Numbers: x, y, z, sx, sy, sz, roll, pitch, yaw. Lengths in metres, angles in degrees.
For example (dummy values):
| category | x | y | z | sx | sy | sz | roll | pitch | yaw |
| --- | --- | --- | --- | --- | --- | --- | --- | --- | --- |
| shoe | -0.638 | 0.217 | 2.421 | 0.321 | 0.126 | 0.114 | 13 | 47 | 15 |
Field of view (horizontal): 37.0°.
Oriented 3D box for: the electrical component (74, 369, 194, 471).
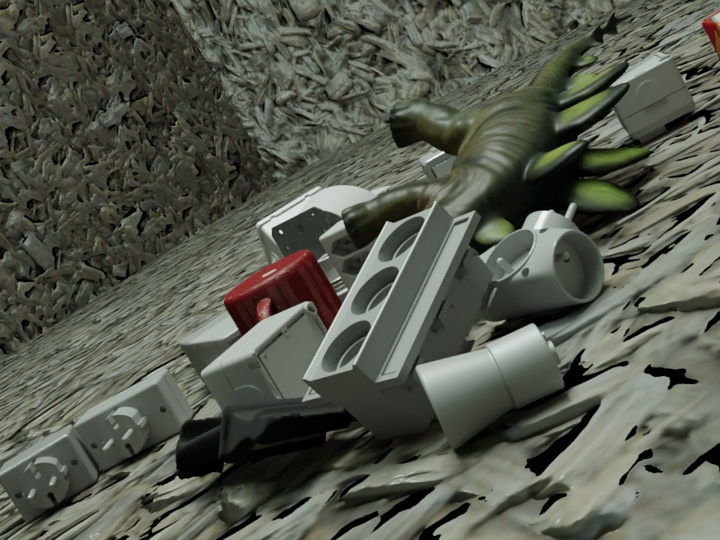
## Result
| category | x | y | z | sx | sy | sz | roll | pitch | yaw |
| --- | --- | --- | --- | --- | --- | --- | --- | --- | --- |
| electrical component | -0.190 | 0.129 | 0.883 | 0.083 | 0.047 | 0.075 | -28 | 9 | 11 |

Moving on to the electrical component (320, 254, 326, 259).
| category | x | y | z | sx | sy | sz | roll | pitch | yaw |
| --- | --- | --- | --- | --- | --- | --- | --- | --- | --- |
| electrical component | 0.000 | 0.000 | 0.965 | 0.057 | 0.058 | 0.078 | -29 | 8 | 22 |

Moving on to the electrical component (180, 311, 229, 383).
| category | x | y | z | sx | sy | sz | roll | pitch | yaw |
| --- | --- | --- | --- | --- | --- | --- | --- | --- | --- |
| electrical component | -0.134 | 0.071 | 1.023 | 0.066 | 0.047 | 0.077 | -35 | 12 | -23 |

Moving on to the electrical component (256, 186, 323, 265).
| category | x | y | z | sx | sy | sz | roll | pitch | yaw |
| --- | --- | --- | --- | --- | --- | --- | --- | --- | --- |
| electrical component | -0.060 | -0.032 | 1.215 | 0.100 | 0.099 | 0.048 | -33 | 51 | -17 |

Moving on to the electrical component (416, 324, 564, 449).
| category | x | y | z | sx | sy | sz | roll | pitch | yaw |
| --- | --- | --- | --- | --- | --- | --- | --- | --- | --- |
| electrical component | 0.065 | 0.054 | 0.522 | 0.065 | 0.044 | 0.044 | -25 | 9 | 1 |

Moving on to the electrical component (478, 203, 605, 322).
| category | x | y | z | sx | sy | sz | roll | pitch | yaw |
| --- | --- | --- | --- | --- | --- | --- | --- | --- | --- |
| electrical component | 0.112 | -0.009 | 0.660 | 0.077 | 0.044 | 0.079 | -18 | 37 | 53 |

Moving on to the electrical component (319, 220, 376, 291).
| category | x | y | z | sx | sy | sz | roll | pitch | yaw |
| --- | --- | --- | --- | --- | --- | --- | --- | --- | --- |
| electrical component | 0.020 | -0.012 | 0.882 | 0.047 | 0.083 | 0.076 | -24 | 11 | 33 |

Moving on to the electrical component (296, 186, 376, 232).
| category | x | y | z | sx | sy | sz | roll | pitch | yaw |
| --- | --- | --- | --- | --- | --- | --- | --- | --- | --- |
| electrical component | -0.020 | -0.033 | 1.089 | 0.099 | 0.099 | 0.064 | -23 | 17 | 37 |

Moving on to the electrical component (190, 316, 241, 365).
| category | x | y | z | sx | sy | sz | roll | pitch | yaw |
| --- | --- | --- | --- | --- | --- | --- | --- | --- | --- |
| electrical component | -0.089 | 0.059 | 0.944 | 0.100 | 0.048 | 0.100 | -34 | 10 | -26 |

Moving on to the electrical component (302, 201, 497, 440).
| category | x | y | z | sx | sy | sz | roll | pitch | yaw |
| --- | --- | --- | --- | --- | --- | --- | --- | --- | --- |
| electrical component | 0.027 | 0.030 | 0.605 | 0.079 | 0.063 | 0.121 | -21 | 32 | 46 |

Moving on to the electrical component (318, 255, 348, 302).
| category | x | y | z | sx | sy | sz | roll | pitch | yaw |
| --- | --- | --- | --- | --- | --- | --- | --- | --- | --- |
| electrical component | -0.013 | 0.015 | 0.906 | 0.043 | 0.062 | 0.043 | -29 | 9 | 5 |

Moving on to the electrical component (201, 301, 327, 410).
| category | x | y | z | sx | sy | sz | roll | pitch | yaw |
| --- | --- | --- | --- | --- | --- | --- | --- | --- | --- |
| electrical component | -0.056 | 0.069 | 0.747 | 0.061 | 0.061 | 0.096 | -24 | 11 | 35 |

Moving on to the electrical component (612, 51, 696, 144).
| category | x | y | z | sx | sy | sz | roll | pitch | yaw |
| --- | --- | --- | --- | --- | --- | --- | --- | --- | --- |
| electrical component | 0.264 | -0.159 | 0.989 | 0.062 | 0.061 | 0.096 | -28 | 9 | 13 |

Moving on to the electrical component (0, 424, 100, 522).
| category | x | y | z | sx | sy | sz | roll | pitch | yaw |
| --- | --- | --- | --- | --- | --- | --- | --- | --- | --- |
| electrical component | -0.252 | 0.168 | 0.866 | 0.066 | 0.047 | 0.077 | -31 | 9 | -6 |

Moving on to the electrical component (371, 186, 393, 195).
| category | x | y | z | sx | sy | sz | roll | pitch | yaw |
| --- | --- | --- | --- | --- | --- | --- | --- | --- | --- |
| electrical component | 0.001 | -0.041 | 1.164 | 0.096 | 0.061 | 0.061 | -33 | 9 | -16 |

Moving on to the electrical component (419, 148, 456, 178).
| category | x | y | z | sx | sy | sz | roll | pitch | yaw |
| --- | --- | --- | --- | --- | --- | --- | --- | --- | --- |
| electrical component | 0.099 | -0.088 | 1.005 | 0.062 | 0.096 | 0.061 | -30 | 9 | 3 |
